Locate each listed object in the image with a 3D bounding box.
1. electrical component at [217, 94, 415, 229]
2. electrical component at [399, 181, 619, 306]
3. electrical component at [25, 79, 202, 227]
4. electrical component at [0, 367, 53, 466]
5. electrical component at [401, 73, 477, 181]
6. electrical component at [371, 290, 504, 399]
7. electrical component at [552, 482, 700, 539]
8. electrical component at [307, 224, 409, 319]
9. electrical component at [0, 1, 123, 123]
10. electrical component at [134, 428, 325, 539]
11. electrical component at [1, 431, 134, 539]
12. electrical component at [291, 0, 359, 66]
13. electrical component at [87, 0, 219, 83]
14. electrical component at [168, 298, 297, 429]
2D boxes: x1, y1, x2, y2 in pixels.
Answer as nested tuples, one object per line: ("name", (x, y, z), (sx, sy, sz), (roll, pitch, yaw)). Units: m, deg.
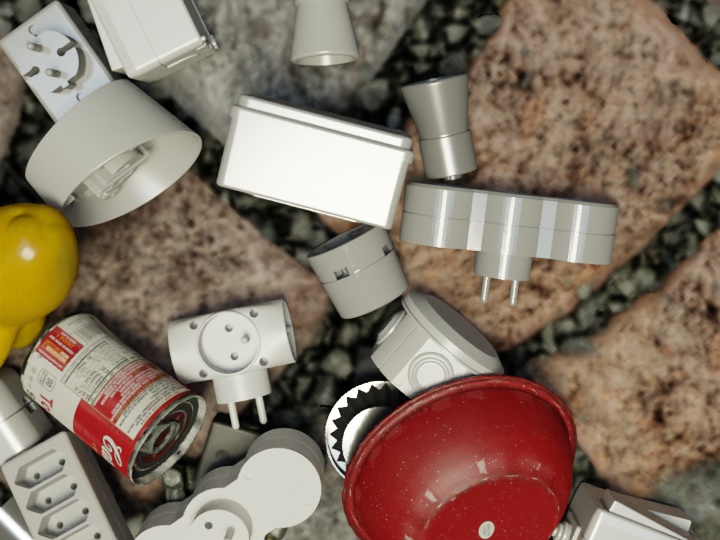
("electrical component", (-0.025, -0.069, 0.666), (0.109, 0.108, 0.056), (14, 99, -1))
("electrical component", (0.094, -0.014, 0.699), (0.138, 0.052, 0.073), (6, 97, 0))
("electrical component", (-0.157, -0.070, 0.675), (0.064, 0.099, 0.099), (44, 95, 2))
("electrical component", (-0.264, 0.109, 0.717), (0.095, 0.053, 0.059), (-32, 95, 4))
("electrical component", (0.054, -0.091, 0.697), (0.044, 0.044, 0.065), (-11, 101, 2))
("electrical component", (0.049, 0.055, 0.694), (0.080, 0.080, 0.051), (39, 101, -4))
("electrical component", (0.174, 0.181, 0.715), (0.096, 0.061, 0.061), (22, 96, -2))
("electrical component", (0.000, 0.000, 0.701), (0.055, 0.055, 0.047), (-26, 99, 4))
("electrical component", (-0.191, -0.130, 0.677), (0.047, 0.076, 0.065), (-34, 95, 4))
("electrical component", (-0.084, 0.158, 0.664), (0.138, 0.073, 0.052), (-35, 98, 8))
("electrical component", (-0.185, 0.154, 0.709), (0.047, 0.075, 0.083), (-29, 79, -1))
("electrical component", (-0.024, -0.167, 0.689), (0.044, 0.044, 0.065), (-3, 92, 1))
("electrical component", (-0.140, -0.171, 0.679), (0.061, 0.061, 0.096), (-25, 96, 4))
("electrical component", (-0.080, 0.065, 0.712), (0.077, 0.044, 0.079), (-11, 90, 2))
